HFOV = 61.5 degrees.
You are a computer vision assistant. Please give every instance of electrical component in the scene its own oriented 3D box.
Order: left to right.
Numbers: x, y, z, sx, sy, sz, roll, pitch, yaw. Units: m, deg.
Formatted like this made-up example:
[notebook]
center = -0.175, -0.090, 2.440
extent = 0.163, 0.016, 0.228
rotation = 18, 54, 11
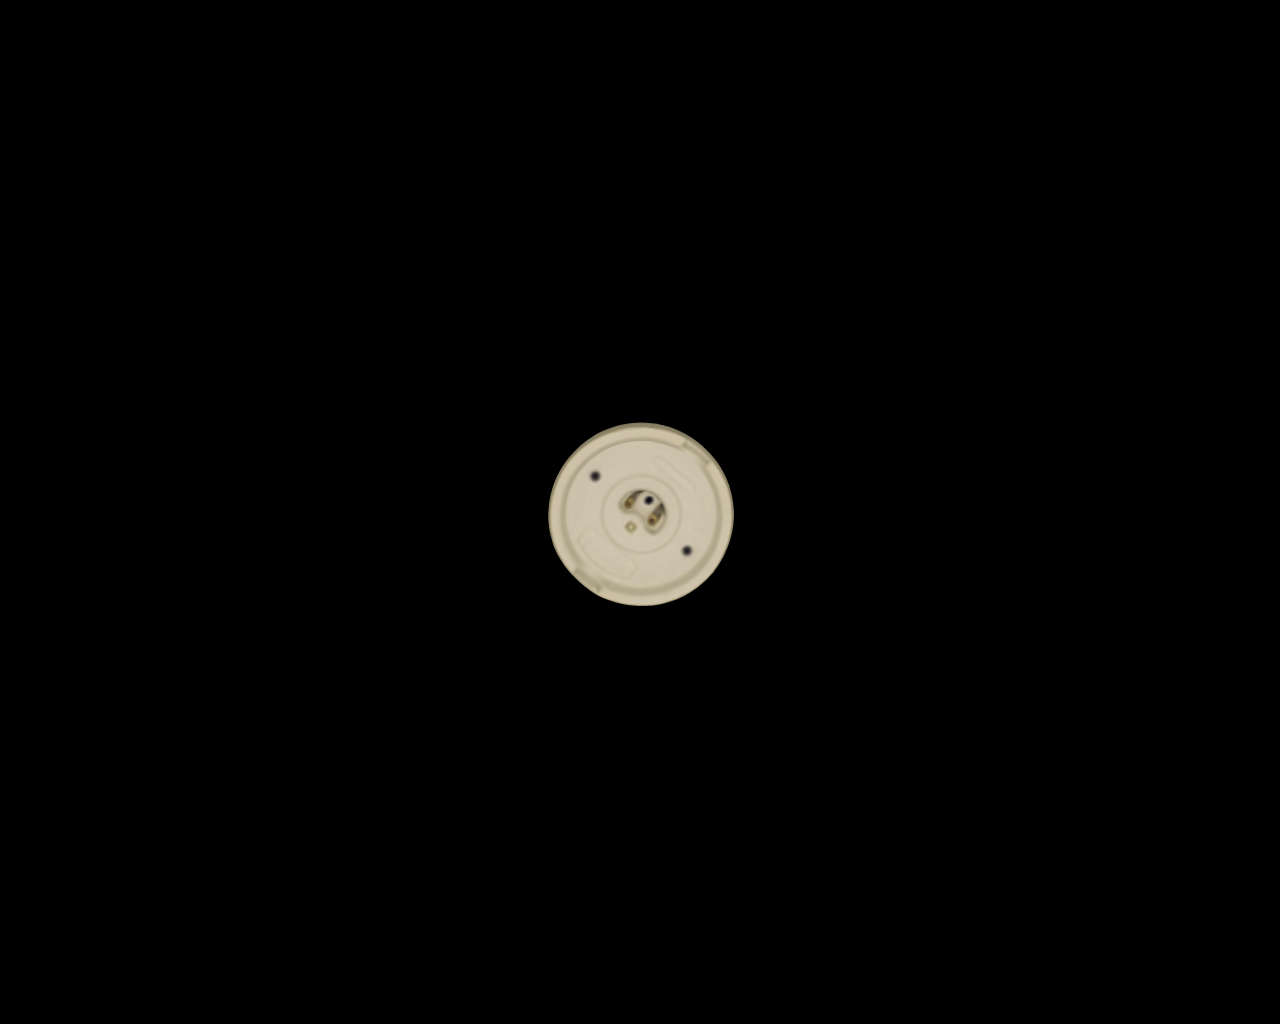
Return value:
[electrical component]
center = 0.001, -0.003, 0.650
extent = 0.108, 0.108, 0.060
rotation = 0, 12, 0
